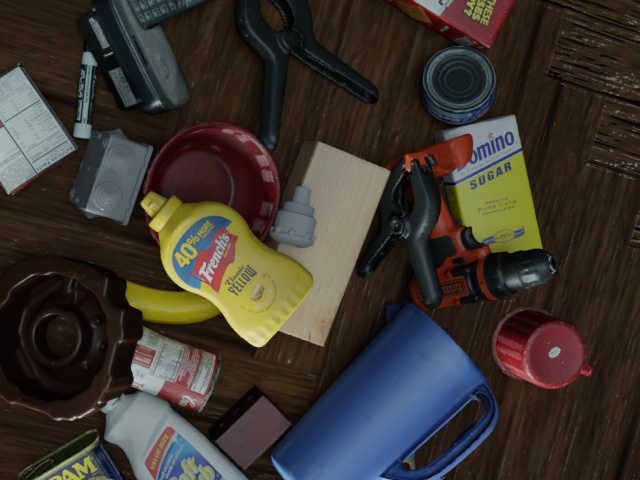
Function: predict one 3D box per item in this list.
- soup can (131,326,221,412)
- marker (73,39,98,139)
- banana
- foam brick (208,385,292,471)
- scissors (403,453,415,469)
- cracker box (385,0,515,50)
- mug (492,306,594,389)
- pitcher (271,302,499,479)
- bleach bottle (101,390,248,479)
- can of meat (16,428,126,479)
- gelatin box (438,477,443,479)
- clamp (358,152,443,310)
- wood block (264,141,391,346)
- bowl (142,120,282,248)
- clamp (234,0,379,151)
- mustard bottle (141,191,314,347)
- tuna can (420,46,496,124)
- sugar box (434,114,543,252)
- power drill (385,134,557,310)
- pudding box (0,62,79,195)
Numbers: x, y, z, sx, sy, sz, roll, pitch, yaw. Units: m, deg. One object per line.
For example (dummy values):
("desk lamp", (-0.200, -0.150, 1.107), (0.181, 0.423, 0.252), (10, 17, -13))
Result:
("soup can", (-0.168, 0.140, 1.177), (0.102, 0.068, 0.068), (23, 89, -13))
("marker", (-0.252, -0.171, 1.158), (0.020, 0.020, 0.121), (6, 93, -13))
("banana", (-0.174, 0.059, 1.188), (0.197, 0.037, 0.069), (-1, 79, -13))
("foam brick", (-0.079, 0.212, 1.210), (0.078, 0.053, 0.051), (-44, 102, -7))
("scissors", (0.096, 0.223, 1.269), (0.096, 0.016, 0.202), (21, 89, -13))
("cracker box", (0.130, -0.337, 1.204), (0.213, 0.072, 0.164), (28, 89, -14))
("mug", (0.272, 0.135, 1.267), (0.117, 0.081, 0.093), (27, 88, -13))
("pitcher", (0.071, 0.202, 1.197), (0.243, 0.149, 0.145), (-45, 109, -4))
("bleach bottle", (-0.159, 0.262, 1.193), (0.102, 0.068, 0.250), (-45, 100, -6))
("can of meat", (-0.267, 0.271, 1.172), (0.102, 0.057, 0.084), (-30, 103, -8))
("gelatin box", (0.124, 0.331, 1.269), (0.089, 0.030, 0.073), (-37, 118, -7))
("clamp", (0.103, -0.009, 1.180), (0.039, 0.120, 0.171), (-21, 132, -45))
("wood block", (-0.008, 0.001, 1.191), (0.090, 0.090, 0.206), (21, 90, -13))
("bowl", (-0.125, -0.051, 1.166), (0.161, 0.055, 0.162), (-5, 102, -27))
("clamp", (-0.028, -0.216, 1.186), (0.164, 0.036, 0.210), (-20, 89, -32))
("mustard bottle", (-0.106, 0.017, 1.102), (0.191, 0.058, 0.096), (40, 95, -5))
("tuna can", (0.159, -0.178, 1.224), (0.086, 0.034, 0.086), (-1, 73, 3))
("sugar box", (0.199, -0.052, 1.255), (0.093, 0.048, 0.176), (-15, 99, -11))
("power drill", (0.160, -0.020, 1.197), (0.057, 0.185, 0.187), (-20, 93, -53))
("pudding box", (-0.325, -0.118, 1.137), (0.090, 0.039, 0.113), (-34, 102, -8))
